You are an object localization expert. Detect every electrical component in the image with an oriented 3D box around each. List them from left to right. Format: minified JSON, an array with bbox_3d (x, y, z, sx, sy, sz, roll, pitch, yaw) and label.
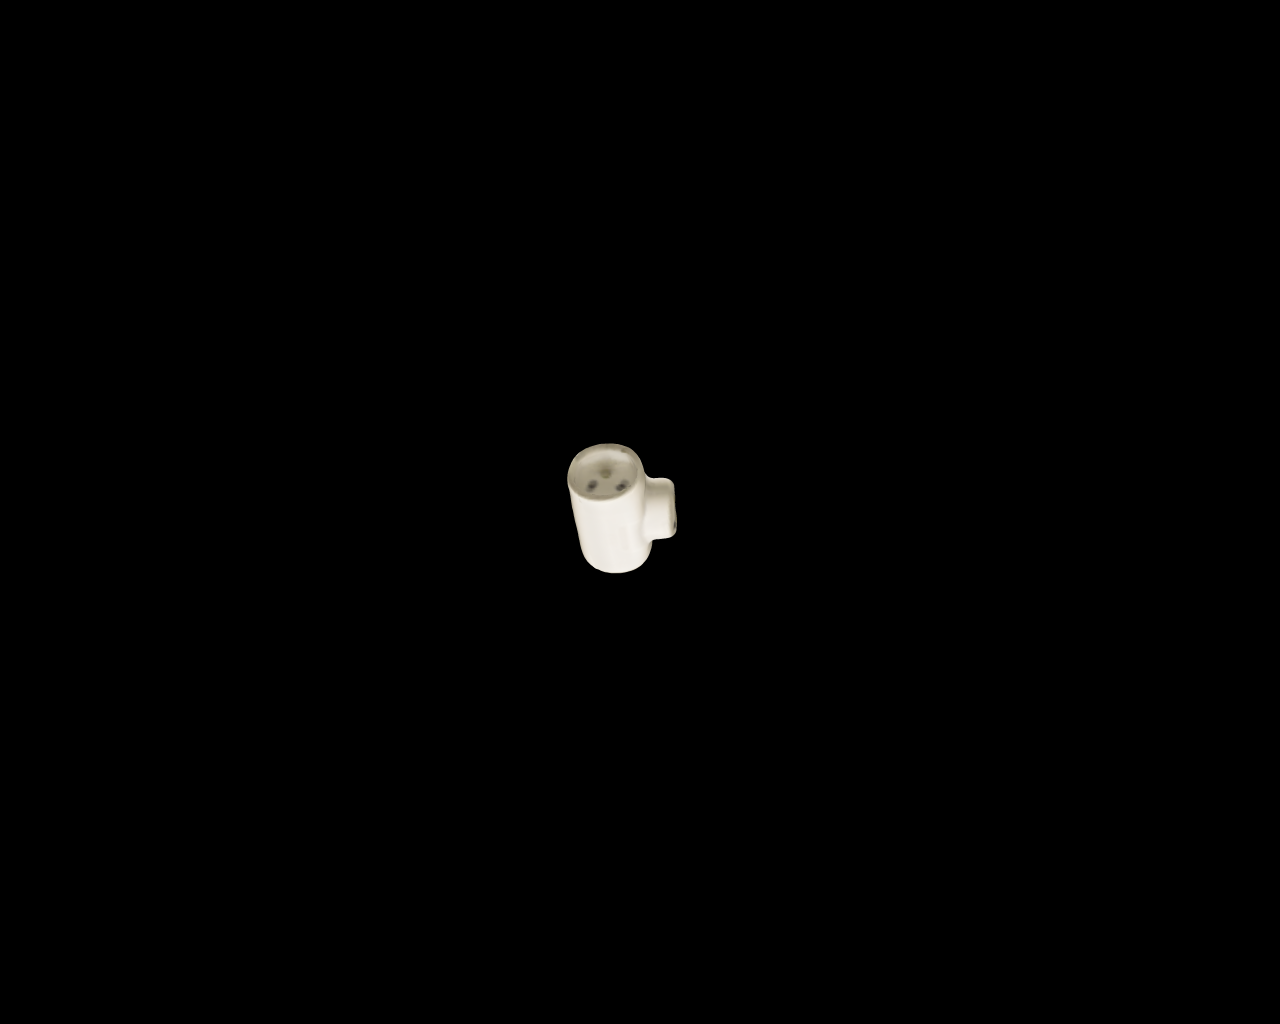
[{"bbox_3d":[0.001,-0.003,0.650,0.079,0.043,0.077,-3,-37,4],"label":"electrical component"}]
